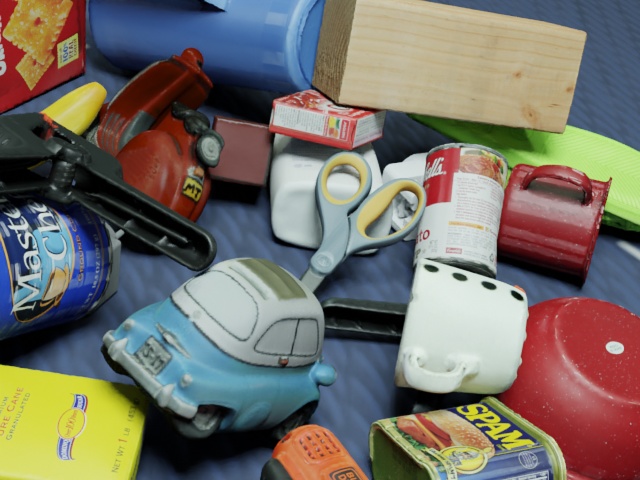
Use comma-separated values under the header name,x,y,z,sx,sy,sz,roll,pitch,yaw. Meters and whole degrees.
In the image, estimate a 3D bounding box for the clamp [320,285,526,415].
name,x,y,z,sx,sy,sz,roll,pitch,yaw
clamp,0.081,0.063,0.793,0.171,0.039,0.120,-25,62,-43

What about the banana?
name,x,y,z,sx,sy,sz,roll,pitch,yaw
banana,-0.268,-0.080,0.868,0.197,0.069,0.037,-10,7,-8

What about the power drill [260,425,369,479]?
name,x,y,z,sx,sy,sz,roll,pitch,yaw
power drill,-0.027,0.187,0.572,0.187,0.057,0.185,-8,35,-31

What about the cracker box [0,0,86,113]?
name,x,y,z,sx,sy,sz,roll,pitch,yaw
cracker box,-0.298,-0.198,0.951,0.072,0.164,0.213,23,36,19

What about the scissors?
name,x,y,z,sx,sy,sz,roll,pitch,yaw
scissors,-0.005,0.001,0.810,0.201,0.016,0.096,-34,71,-24

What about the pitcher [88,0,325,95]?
name,x,y,z,sx,sy,sz,roll,pitch,yaw
pitcher,-0.096,-0.210,1.001,0.243,0.145,0.149,17,38,32

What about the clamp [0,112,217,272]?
name,x,y,z,sx,sy,sz,roll,pitch,yaw
clamp,-0.155,-0.039,0.680,0.164,0.036,0.210,21,11,-21

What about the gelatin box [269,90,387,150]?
name,x,y,z,sx,sy,sz,roll,pitch,yaw
gelatin box,0.009,-0.102,0.887,0.073,0.030,0.089,15,18,17

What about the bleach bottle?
name,x,y,z,sx,sy,sz,roll,pitch,yaw
bleach bottle,0.006,-0.084,0.967,0.102,0.068,0.251,7,32,-6

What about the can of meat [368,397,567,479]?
name,x,y,z,sx,sy,sz,roll,pitch,yaw
can of meat,0.086,0.141,0.651,0.083,0.057,0.102,-7,15,-20

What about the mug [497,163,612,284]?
name,x,y,z,sx,sy,sz,roll,pitch,yaw
mug,0.194,-0.024,0.892,0.081,0.117,0.093,15,63,14

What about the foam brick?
name,x,y,z,sx,sy,sz,roll,pitch,yaw
foam brick,-0.069,-0.077,0.918,0.053,0.051,0.078,9,7,-9

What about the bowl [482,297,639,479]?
name,x,y,z,sx,sy,sz,roll,pitch,yaw
bowl,0.193,0.093,0.743,0.162,0.055,0.162,12,43,-12

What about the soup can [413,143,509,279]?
name,x,y,z,sx,sy,sz,roll,pitch,yaw
soup can,0.113,-0.017,0.857,0.068,0.068,0.102,10,69,-2

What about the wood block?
name,x,y,z,sx,sy,sz,roll,pitch,yaw
wood block,0.108,-0.155,0.913,0.205,0.090,0.091,6,16,-16

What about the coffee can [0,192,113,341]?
name,x,y,z,sx,sy,sz,roll,pitch,yaw
coffee can,-0.214,0.015,0.682,0.103,0.103,0.140,24,14,18

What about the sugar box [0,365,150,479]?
name,x,y,z,sx,sy,sz,roll,pitch,yaw
sugar box,-0.195,0.117,0.631,0.176,0.048,0.093,10,33,-4
